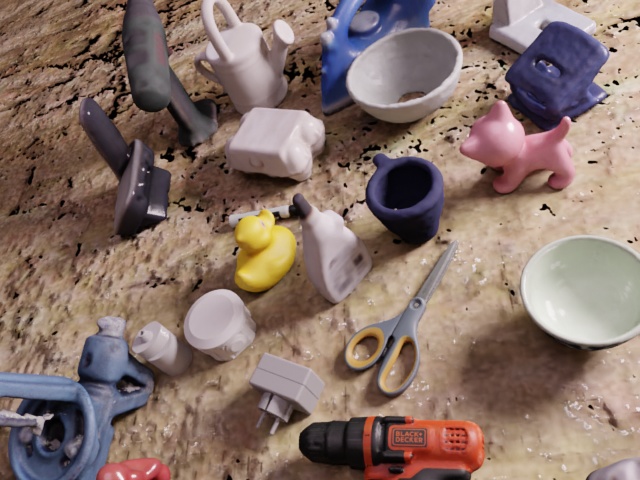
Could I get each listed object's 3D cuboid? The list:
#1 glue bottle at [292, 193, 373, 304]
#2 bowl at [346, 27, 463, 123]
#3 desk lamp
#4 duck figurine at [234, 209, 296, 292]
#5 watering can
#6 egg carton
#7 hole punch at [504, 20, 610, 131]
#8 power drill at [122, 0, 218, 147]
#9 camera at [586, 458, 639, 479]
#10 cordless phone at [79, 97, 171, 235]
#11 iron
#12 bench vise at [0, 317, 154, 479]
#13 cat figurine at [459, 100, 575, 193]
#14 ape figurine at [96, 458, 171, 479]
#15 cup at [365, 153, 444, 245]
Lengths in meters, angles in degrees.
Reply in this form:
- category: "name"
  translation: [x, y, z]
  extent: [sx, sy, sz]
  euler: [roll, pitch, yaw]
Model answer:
- category: "glue bottle"
  translation: [0.006, 0.002, 0.651]
  extent: [0.078, 0.174, 0.037]
  euler: [-46, 51, -12]
- category: "bowl"
  translation: [0.127, -0.225, 0.827]
  extent: [0.167, 0.075, 0.167]
  euler: [-11, 53, 16]
- category: "desk lamp"
  translation: [0.275, -0.387, 0.789]
  extent: [0.118, 0.214, 0.202]
  euler: [-36, 50, -4]
- category: "duck figurine"
  translation: [-0.083, 0.009, 0.742]
  extent: [0.077, 0.086, 0.105]
  euler: [15, 64, 31]
- category: "watering can"
  translation: [-0.125, -0.305, 0.915]
  extent: [0.172, 0.195, 0.100]
  euler: [-23, 50, 7]
- category: "egg carton"
  translation: [-0.068, -0.142, 0.855]
  extent: [0.149, 0.070, 0.107]
  euler: [10, 61, 29]
- category: "hole punch"
  translation: [0.299, -0.208, 0.730]
  extent: [0.101, 0.091, 0.108]
  euler: [-33, 50, -2]
- category: "power drill"
  translation: [-0.249, -0.265, 0.931]
  extent: [0.075, 0.209, 0.229]
  euler: [-20, 51, 9]
- category: "camera"
  translation: [0.219, 0.245, 0.432]
  extent: [0.136, 0.101, 0.143]
  euler: [-12, 52, 15]
- category: "cordless phone"
  translation: [-0.311, -0.109, 0.861]
  extent: [0.094, 0.185, 0.147]
  euler: [-20, 51, 9]
- category: "iron"
  translation: [0.065, -0.330, 0.886]
  extent: [0.118, 0.142, 0.258]
  euler: [27, 70, 35]
- category: "bench vise"
  translation: [-0.297, 0.171, 0.629]
  extent: [0.121, 0.220, 0.207]
  euler: [-11, 53, 16]
- category: "cat figurine"
  translation: [0.232, -0.114, 0.674]
  extent: [0.127, 0.118, 0.067]
  euler: [-7, 54, 19]
- category: "ape figurine"
  translation: [-0.202, 0.263, 0.606]
  extent: [0.075, 0.092, 0.078]
  euler: [30, 72, 36]
- category: "cup"
  translation: [0.103, -0.046, 0.696]
  extent: [0.091, 0.095, 0.117]
  euler: [-32, 50, -1]
